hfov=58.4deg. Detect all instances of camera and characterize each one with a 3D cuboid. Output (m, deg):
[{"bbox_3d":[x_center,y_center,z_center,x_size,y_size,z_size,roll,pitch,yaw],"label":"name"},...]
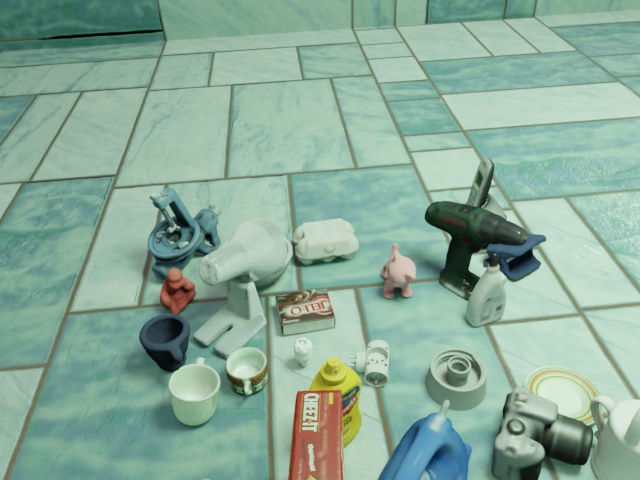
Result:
[{"bbox_3d":[0.351,0.309,0.899,0.136,0.101,0.143,14,41,21],"label":"camera"}]

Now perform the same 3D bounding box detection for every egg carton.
[{"bbox_3d":[0.012,0.005,1.340,0.150,0.069,0.107,-8,38,-7],"label":"egg carton"}]

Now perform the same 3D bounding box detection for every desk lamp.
[{"bbox_3d":[-0.158,0.085,1.125,0.117,0.214,0.204,20,43,27],"label":"desk lamp"}]

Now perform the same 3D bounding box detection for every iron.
[{"bbox_3d":[0.130,0.353,0.820,0.118,0.141,0.259,20,43,27],"label":"iron"}]

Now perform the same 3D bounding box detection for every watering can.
[{"bbox_3d":[0.482,0.289,0.840,0.172,0.194,0.101,22,44,28],"label":"watering can"}]

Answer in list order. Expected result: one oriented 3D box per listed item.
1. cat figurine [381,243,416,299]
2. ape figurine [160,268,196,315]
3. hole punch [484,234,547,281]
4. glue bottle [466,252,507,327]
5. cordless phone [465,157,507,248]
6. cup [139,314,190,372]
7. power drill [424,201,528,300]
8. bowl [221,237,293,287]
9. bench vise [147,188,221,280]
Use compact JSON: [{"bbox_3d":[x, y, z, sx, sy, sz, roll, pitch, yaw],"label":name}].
[{"bbox_3d":[0.167,0.061,1.218,0.067,0.118,0.127,-3,37,0],"label":"cat figurine"},{"bbox_3d":[-0.304,0.100,1.213,0.078,0.092,0.076,-14,39,-14],"label":"ape figurine"},{"bbox_3d":[0.432,0.021,1.278,0.109,0.091,0.100,-25,43,-27],"label":"hole punch"},{"bbox_3d":[0.333,0.093,1.122,0.078,0.173,0.037,-15,39,-16],"label":"glue bottle"},{"bbox_3d":[0.387,-0.088,1.345,0.094,0.185,0.147,-8,38,-7],"label":"cordless phone"},{"bbox_3d":[-0.277,0.208,1.069,0.092,0.095,0.117,-24,42,-25],"label":"cup"},{"bbox_3d":[0.315,0.019,1.191,0.076,0.209,0.228,-30,45,-31],"label":"power drill"},{"bbox_3d":[-0.142,0.053,1.280,0.167,0.075,0.167,-1,37,1],"label":"bowl"},{"bbox_3d":[-0.317,-0.043,1.296,0.121,0.220,0.207,9,39,14],"label":"bench vise"}]
